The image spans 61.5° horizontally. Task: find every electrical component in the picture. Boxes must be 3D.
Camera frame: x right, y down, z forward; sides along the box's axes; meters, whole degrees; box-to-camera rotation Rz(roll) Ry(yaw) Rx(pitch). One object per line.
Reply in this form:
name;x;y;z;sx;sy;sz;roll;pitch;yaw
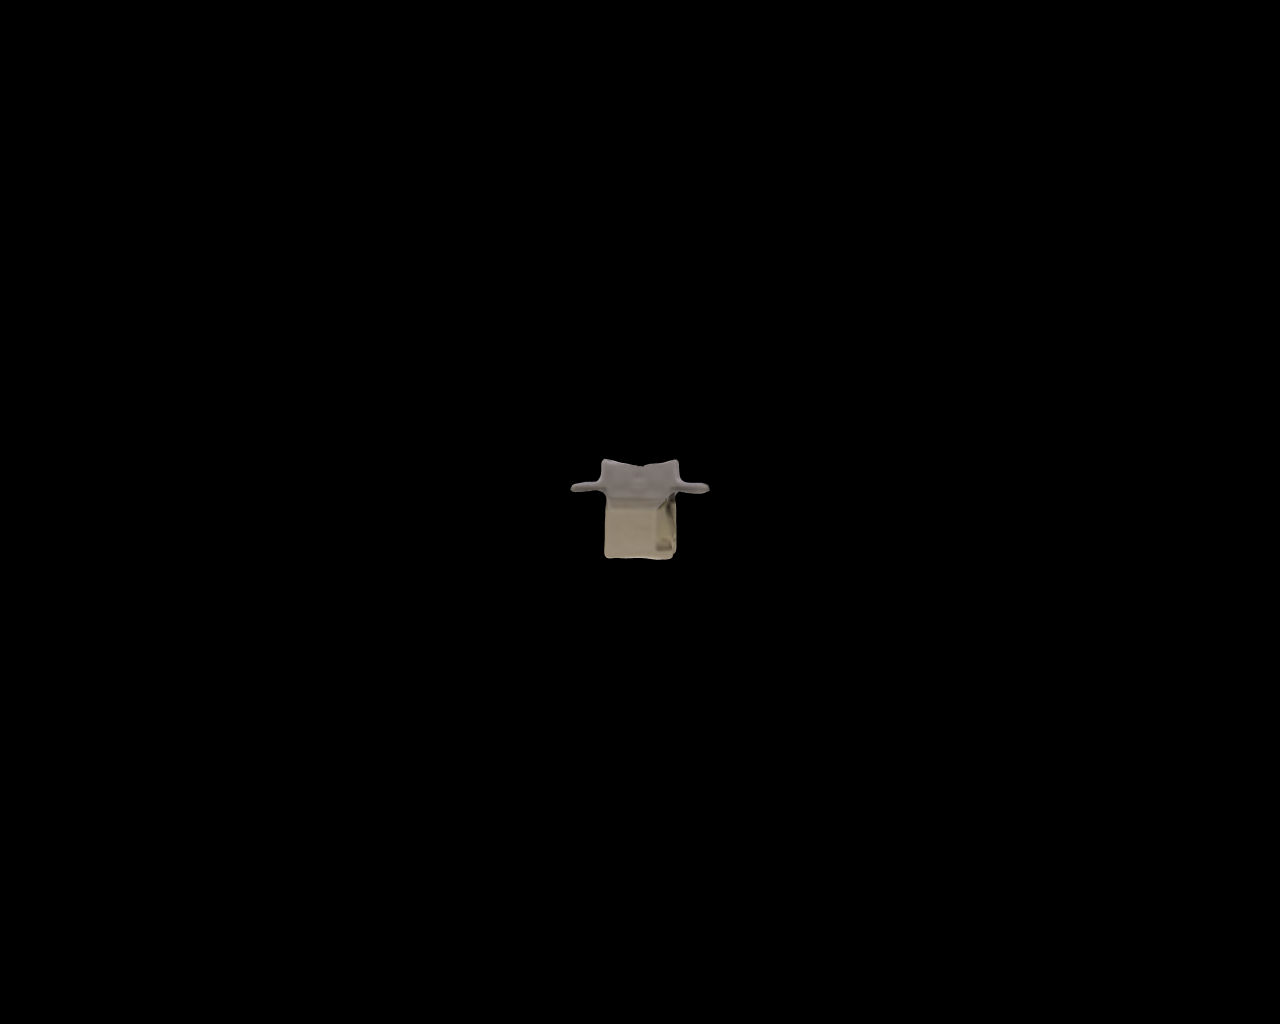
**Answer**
electrical component;0.001;-0.003;0.650;0.081;0.063;0.042;0;4;7
